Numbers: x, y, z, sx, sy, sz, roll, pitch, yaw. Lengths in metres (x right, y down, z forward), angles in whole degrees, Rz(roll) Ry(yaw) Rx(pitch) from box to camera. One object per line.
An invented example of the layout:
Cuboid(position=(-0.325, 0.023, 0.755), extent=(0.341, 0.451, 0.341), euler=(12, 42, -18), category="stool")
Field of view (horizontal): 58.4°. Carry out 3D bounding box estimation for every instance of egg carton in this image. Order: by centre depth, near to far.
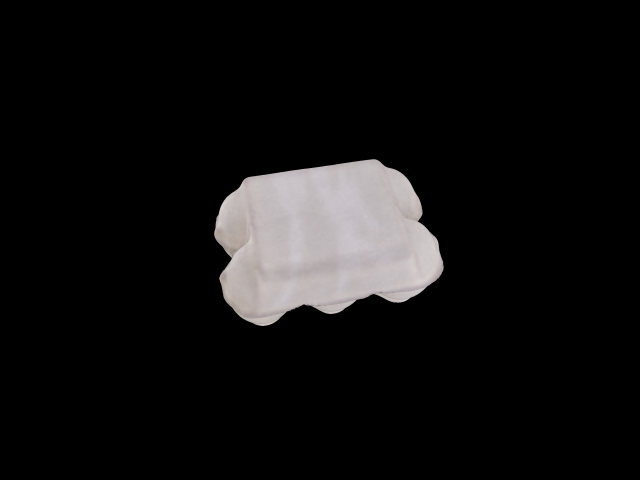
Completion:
Cuboid(position=(0.004, 0.001, 0.400), extent=(0.150, 0.069, 0.107), euler=(-10, 54, -7), category="egg carton")
